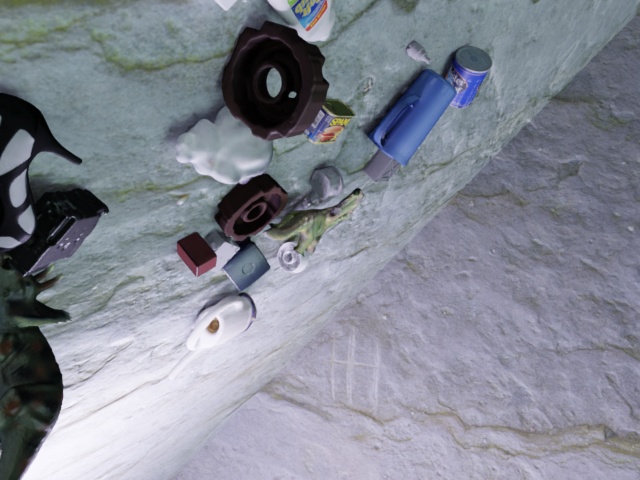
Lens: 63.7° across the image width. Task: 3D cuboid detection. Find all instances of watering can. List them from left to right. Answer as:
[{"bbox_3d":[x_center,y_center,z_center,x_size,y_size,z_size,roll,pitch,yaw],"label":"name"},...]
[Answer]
[{"bbox_3d":[-0.317,0.275,1.540,0.342,0.105,0.226,-53,161,28],"label":"watering can"}]

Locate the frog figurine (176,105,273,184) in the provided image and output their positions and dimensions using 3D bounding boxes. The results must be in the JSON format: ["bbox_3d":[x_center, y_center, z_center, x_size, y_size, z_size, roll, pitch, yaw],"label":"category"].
[{"bbox_3d":[-0.159,-0.165,0.869,0.159,0.123,0.137,9,93,-57],"label":"frog figurine"}]

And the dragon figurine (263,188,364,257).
[{"bbox_3d":[0.004,-0.068,1.352,0.242,0.123,0.410,-38,173,8],"label":"dragon figurine"}]
